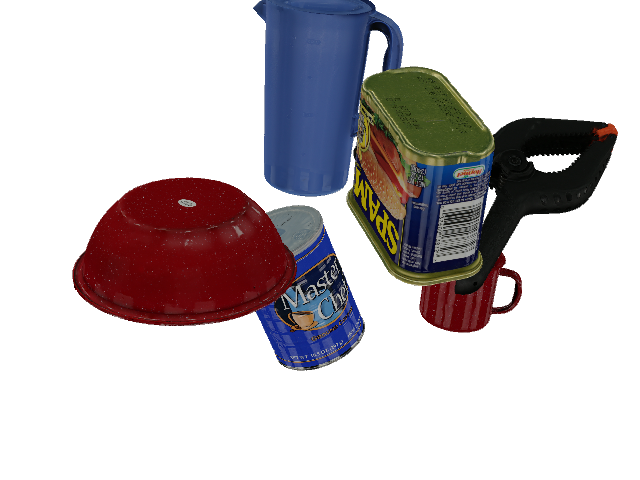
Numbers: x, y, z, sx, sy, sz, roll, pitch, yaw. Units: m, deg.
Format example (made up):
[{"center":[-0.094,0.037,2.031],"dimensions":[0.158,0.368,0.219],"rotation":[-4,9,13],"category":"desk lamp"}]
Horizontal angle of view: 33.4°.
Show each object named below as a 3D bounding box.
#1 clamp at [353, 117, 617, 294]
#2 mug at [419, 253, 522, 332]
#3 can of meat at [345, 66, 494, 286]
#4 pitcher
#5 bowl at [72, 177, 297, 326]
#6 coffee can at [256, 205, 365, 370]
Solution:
[{"center":[0.151,-0.042,0.840],"dimensions":[0.209,0.165,0.036],"rotation":[-15,-37,-15],"category":"clamp"},{"center":[0.169,0.052,1.205],"dimensions":[0.117,0.081,0.093],"rotation":[7,24,4],"category":"mug"},{"center":[0.056,-0.039,0.605],"dimensions":[0.057,0.084,0.102],"rotation":[-9,39,-16],"category":"can of meat"},{"center":[0.001,-0.181,1.318],"dimensions":[0.144,0.243,0.149],"rotation":[-9,29,-28],"category":"pitcher"},{"center":[-0.096,-0.002,0.761],"dimensions":[0.162,0.055,0.162],"rotation":[1,26,-1],"category":"bowl"},{"center":[-0.024,0.049,1.111],"dimensions":[0.103,0.140,0.103],"rotation":[-17,29,10],"category":"coffee can"}]
